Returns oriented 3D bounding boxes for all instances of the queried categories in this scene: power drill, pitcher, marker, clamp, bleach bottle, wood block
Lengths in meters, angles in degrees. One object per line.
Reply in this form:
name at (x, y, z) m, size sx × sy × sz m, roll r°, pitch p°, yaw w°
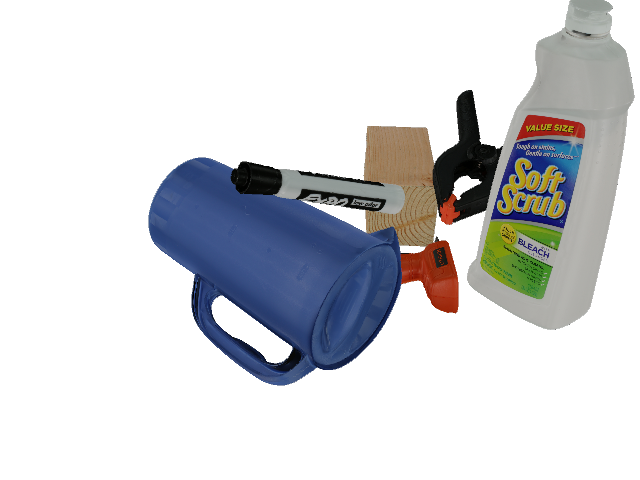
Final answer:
power drill at (0.063, 0.052, 1.236) m, size 0.187 × 0.057 × 0.184 m, roll -2°, pitch 28°, yaw 1°
pitcher at (-0.057, 0.021, 1.031) m, size 0.243 × 0.145 × 0.148 m, roll 29°, pitch 30°, yaw 30°
marker at (0.000, -0.031, 0.643) m, size 0.120 × 0.020 × 0.020 m, roll 7°, pitch -4°, yaw -36°
clamp at (0.158, -0.088, 1.088) m, size 0.120 × 0.039 × 0.171 m, roll 29°, pitch 55°, yaw 29°
bleach bottle at (0.174, -0.059, 0.797) m, size 0.067 × 0.251 × 0.103 m, roll -25°, pitch 42°, yaw -34°
wood block at (0.109, -0.080, 1.485) m, size 0.091 × 0.090 × 0.206 m, roll 2°, pitch 28°, yaw 0°
